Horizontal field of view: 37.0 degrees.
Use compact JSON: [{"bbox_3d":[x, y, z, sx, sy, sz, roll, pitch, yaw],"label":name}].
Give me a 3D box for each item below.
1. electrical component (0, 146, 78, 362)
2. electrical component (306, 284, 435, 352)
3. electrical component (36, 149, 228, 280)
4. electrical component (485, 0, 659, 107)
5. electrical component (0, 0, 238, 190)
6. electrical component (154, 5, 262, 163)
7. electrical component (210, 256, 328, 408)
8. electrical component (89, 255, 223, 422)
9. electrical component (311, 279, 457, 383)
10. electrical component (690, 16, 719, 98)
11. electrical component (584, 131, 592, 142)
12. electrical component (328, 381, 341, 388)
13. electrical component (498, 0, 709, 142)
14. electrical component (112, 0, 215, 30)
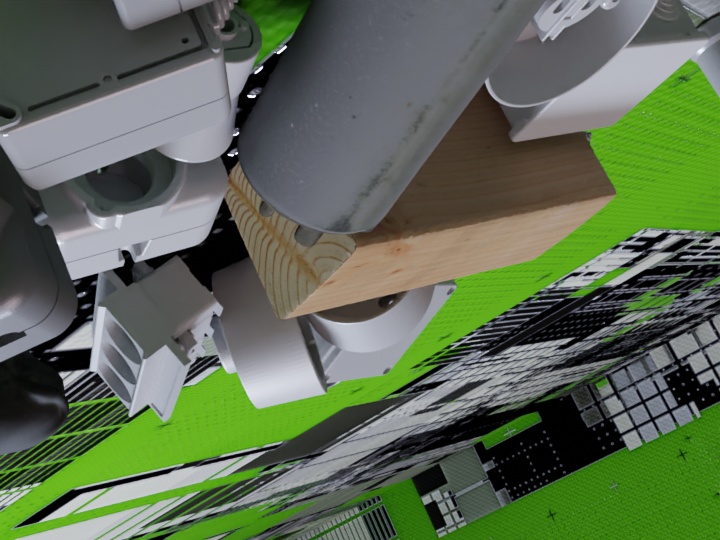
[{"bbox_3d":[-0.157,-0.016,0.423,0.054,0.095,0.059,-25,164,-1],"label":"electrical component"},{"bbox_3d":[0.000,0.000,0.711,0.099,0.099,0.064,-26,158,4],"label":"electrical component"},{"bbox_3d":[-0.113,-0.037,0.498,0.095,0.053,0.059,-17,163,-25],"label":"electrical component"},{"bbox_3d":[0.090,-0.128,0.489,0.099,0.064,0.099,-23,164,-7],"label":"electrical component"},{"bbox_3d":[-0.089,-0.078,0.389,0.096,0.061,0.061,-22,164,-10],"label":"electrical component"},{"bbox_3d":[-0.066,-0.081,0.453,0.044,0.044,0.065,-15,157,-32],"label":"electrical component"},{"bbox_3d":[-0.068,0.042,0.736,0.060,0.108,0.108,-19,164,1],"label":"electrical component"},{"bbox_3d":[-0.134,0.043,0.695,0.063,0.078,0.121,-39,172,-27],"label":"electrical component"},{"bbox_3d":[0.006,0.030,0.842,0.108,0.056,0.109,-53,154,21],"label":"electrical component"},{"bbox_3d":[0.244,-0.140,0.713,0.040,0.046,0.040,-23,164,-7],"label":"electrical component"},{"bbox_3d":[0.130,-0.063,0.767,0.096,0.061,0.062,-35,162,31],"label":"electrical component"},{"bbox_3d":[-0.042,0.075,0.955,0.108,0.060,0.108,-23,164,-7],"label":"electrical component"},{"bbox_3d":[0.129,-0.120,0.604,0.100,0.048,0.100,-13,160,-35],"label":"electrical component"},{"bbox_3d":[-0.084,-0.107,0.327,0.077,0.047,0.065,-22,164,-9],"label":"electrical component"}]
